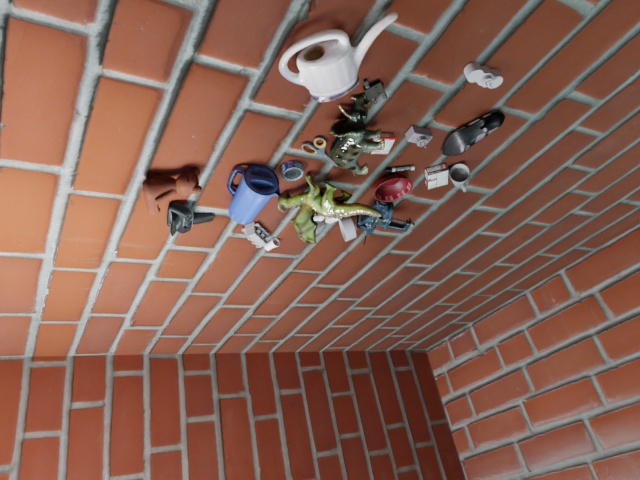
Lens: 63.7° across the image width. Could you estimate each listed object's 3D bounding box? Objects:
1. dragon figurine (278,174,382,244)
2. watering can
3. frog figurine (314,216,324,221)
[{"bbox_3d":[0.006,-0.097,1.935,0.242,0.414,0.121,-60,156,2],"label":"dragon figurine"},{"bbox_3d":[0.061,-0.504,1.442,0.347,0.106,0.220,-16,151,8],"label":"watering can"},{"bbox_3d":[-0.009,-0.115,2.076,0.138,0.125,0.155,-28,140,-13],"label":"frog figurine"}]
